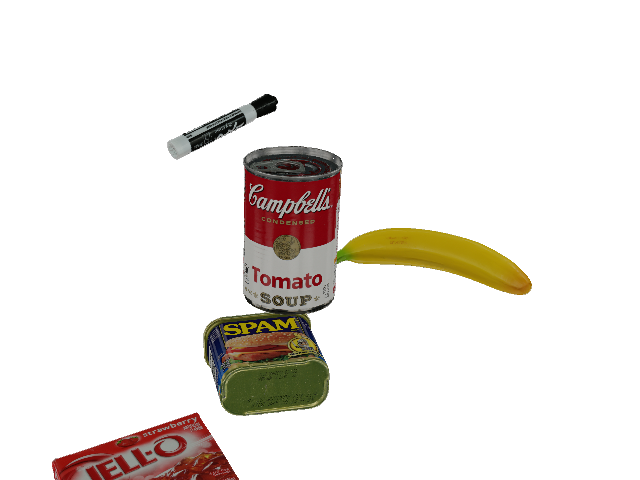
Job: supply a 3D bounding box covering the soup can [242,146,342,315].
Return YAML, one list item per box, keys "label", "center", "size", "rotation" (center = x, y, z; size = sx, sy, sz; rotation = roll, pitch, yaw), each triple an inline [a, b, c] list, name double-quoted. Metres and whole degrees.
- label: "soup can"
  center: [-0.021, -0.008, 0.745]
  size: [0.068, 0.102, 0.068]
  rotation: [2, 22, -1]

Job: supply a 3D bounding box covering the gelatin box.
- label: "gelatin box"
  center: [-0.095, 0.136, 0.586]
  size: [0.089, 0.030, 0.073]
  rotation: [-15, 28, -20]

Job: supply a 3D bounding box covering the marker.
- label: "marker"
  center: [-0.091, -0.110, 1.014]
  size: [0.121, 0.020, 0.020]
  rotation: [-30, 15, -27]

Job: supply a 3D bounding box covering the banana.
- label: "banana"
  center: [0.109, 0.019, 1.044]
  size: [0.198, 0.037, 0.069]
  rotation: [6, 45, 14]

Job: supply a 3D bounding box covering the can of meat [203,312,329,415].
- label: "can of meat"
  center: [-0.048, 0.110, 0.956]
  size: [0.102, 0.057, 0.084]
  rotation: [-5, 27, -13]
